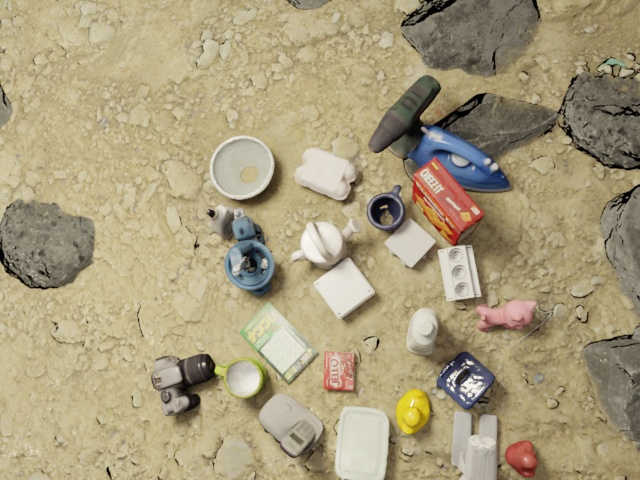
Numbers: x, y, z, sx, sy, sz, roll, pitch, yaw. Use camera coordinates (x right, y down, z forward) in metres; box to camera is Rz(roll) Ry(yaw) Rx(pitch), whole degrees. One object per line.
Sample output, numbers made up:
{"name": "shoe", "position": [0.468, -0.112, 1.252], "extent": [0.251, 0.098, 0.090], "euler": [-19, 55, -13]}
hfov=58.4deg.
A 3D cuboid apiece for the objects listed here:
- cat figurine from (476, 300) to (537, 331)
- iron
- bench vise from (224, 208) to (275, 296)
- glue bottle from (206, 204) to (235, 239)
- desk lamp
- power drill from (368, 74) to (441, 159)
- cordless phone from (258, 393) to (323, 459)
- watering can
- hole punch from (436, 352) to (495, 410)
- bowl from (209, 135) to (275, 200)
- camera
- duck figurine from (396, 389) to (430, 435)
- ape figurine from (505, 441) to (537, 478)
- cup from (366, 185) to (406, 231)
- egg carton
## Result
{"name": "cat figurine", "position": [0.422, 0.170, 1.293], "extent": [0.127, 0.118, 0.067], "euler": [-7, 80, 7]}
{"name": "iron", "position": [0.341, -0.194, 1.353], "extent": [0.258, 0.141, 0.119], "euler": [27, 86, 12]}
{"name": "bench vise", "position": [-0.189, 0.027, 1.354], "extent": [0.121, 0.220, 0.207], "euler": [-32, 78, 2]}
{"name": "glue bottle", "position": [-0.242, -0.053, 1.398], "extent": [0.037, 0.173, 0.078], "euler": [29, 86, 12]}
{"name": "desk lamp", "position": [0.329, 0.481, 1.207], "extent": [0.117, 0.214, 0.203], "euler": [3, 81, 9]}
{"name": "power drill", "position": [0.198, -0.270, 1.352], "extent": [0.075, 0.208, 0.230], "euler": [36, 88, 13]}
{"name": "cordless phone", "position": [-0.076, 0.423, 1.290], "extent": [0.147, 0.185, 0.094], "euler": [33, 87, 12]}
{"name": "watering can", "position": [0.011, 0.003, 1.342], "extent": [0.101, 0.194, 0.173], "euler": [42, 89, 13]}
{"name": "hole punch", "position": [0.327, 0.318, 1.297], "extent": [0.101, 0.091, 0.109], "euler": [41, 89, 12]}
{"name": "bowl", "position": [-0.191, -0.177, 1.462], "extent": [0.167, 0.075, 0.167], "euler": [-1, 81, 8]}
{"name": "camera", "position": [-0.324, 0.340, 1.383], "extent": [0.136, 0.101, 0.143], "euler": [-19, 79, 5]}
{"name": "duck figurine", "position": [0.212, 0.394, 1.304], "extent": [0.077, 0.086, 0.105], "euler": [20, 84, 11]}
{"name": "ape figurine", "position": [0.448, 0.480, 1.252], "extent": [0.076, 0.092, 0.078], "euler": [18, 84, 11]}
{"name": "cup", "position": [0.166, -0.073, 1.382], "extent": [0.091, 0.095, 0.118], "euler": [24, 85, 12]}
{"name": "egg carton", "position": [0.016, -0.167, 1.432], "extent": [0.150, 0.069, 0.107], "euler": [22, 85, 11]}
